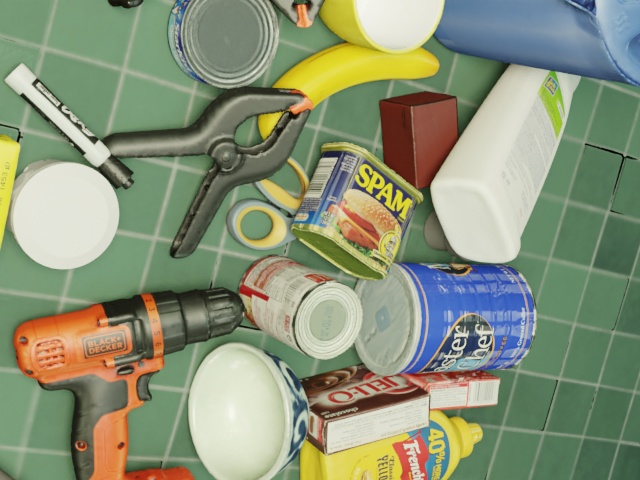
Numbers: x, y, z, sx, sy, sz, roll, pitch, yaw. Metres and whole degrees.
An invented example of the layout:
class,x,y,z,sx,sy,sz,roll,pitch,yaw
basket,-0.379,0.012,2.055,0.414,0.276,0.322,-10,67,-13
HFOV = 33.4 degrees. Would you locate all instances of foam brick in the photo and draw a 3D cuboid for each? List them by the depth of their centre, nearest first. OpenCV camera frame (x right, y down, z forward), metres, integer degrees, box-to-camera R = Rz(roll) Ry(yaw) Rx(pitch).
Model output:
class,x,y,z,sx,sy,sz,roll,pitch,yaw
foam brick,0.091,-0.090,0.962,0.051,0.053,0.078,-14,109,-28

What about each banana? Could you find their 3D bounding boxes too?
class,x,y,z,sx,sy,sz,roll,pitch,yaw
banana,0.017,-0.134,0.918,0.197,0.037,0.069,-33,122,-20

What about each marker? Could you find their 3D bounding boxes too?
class,x,y,z,sx,sy,sz,roll,pitch,yaw
marker,-0.186,-0.083,0.803,0.121,0.020,0.020,46,77,-17

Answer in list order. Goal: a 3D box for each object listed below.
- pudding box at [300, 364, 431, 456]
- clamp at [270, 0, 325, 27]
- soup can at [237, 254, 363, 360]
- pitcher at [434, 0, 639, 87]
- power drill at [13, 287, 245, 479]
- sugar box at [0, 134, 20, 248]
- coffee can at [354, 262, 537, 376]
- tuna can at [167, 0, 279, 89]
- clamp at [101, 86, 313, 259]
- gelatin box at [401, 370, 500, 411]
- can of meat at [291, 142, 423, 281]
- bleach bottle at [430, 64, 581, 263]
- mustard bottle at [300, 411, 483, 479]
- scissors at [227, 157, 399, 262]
class,x,y,z,sx,sy,sz,roll,pitch,yaw
pudding box,0.030,0.149,0.963,0.113,0.090,0.039,-12,109,-28
clamp,-0.018,-0.271,0.816,0.164,0.036,0.210,-15,103,2
soup can,-0.018,0.056,0.905,0.068,0.102,0.068,-8,105,-30
pitcher,0.205,-0.201,0.889,0.145,0.243,0.149,-47,121,-13
power drill,-0.142,0.136,0.864,0.184,0.057,0.188,-10,103,-16
sugar box,-0.307,-0.042,0.742,0.175,0.048,0.093,8,98,-33
coffee can,0.114,0.072,0.986,0.140,0.103,0.103,2,101,-31
tuna can,-0.078,-0.166,0.854,0.086,0.034,0.086,-8,106,-29
clamp,-0.088,-0.075,0.851,0.171,0.039,0.120,-41,123,2
gelatin box,0.115,0.136,1.020,0.089,0.073,0.030,1,101,-30
can of meat,0.031,-0.023,0.924,0.102,0.058,0.084,35,71,-35
bleach bottle,0.186,-0.101,0.979,0.250,0.068,0.102,-56,135,-33
mustard bottle,0.075,0.205,1.023,0.191,0.058,0.096,-9,106,-29
scissors,-0.006,0.001,0.948,0.096,0.016,0.201,-51,121,-14
